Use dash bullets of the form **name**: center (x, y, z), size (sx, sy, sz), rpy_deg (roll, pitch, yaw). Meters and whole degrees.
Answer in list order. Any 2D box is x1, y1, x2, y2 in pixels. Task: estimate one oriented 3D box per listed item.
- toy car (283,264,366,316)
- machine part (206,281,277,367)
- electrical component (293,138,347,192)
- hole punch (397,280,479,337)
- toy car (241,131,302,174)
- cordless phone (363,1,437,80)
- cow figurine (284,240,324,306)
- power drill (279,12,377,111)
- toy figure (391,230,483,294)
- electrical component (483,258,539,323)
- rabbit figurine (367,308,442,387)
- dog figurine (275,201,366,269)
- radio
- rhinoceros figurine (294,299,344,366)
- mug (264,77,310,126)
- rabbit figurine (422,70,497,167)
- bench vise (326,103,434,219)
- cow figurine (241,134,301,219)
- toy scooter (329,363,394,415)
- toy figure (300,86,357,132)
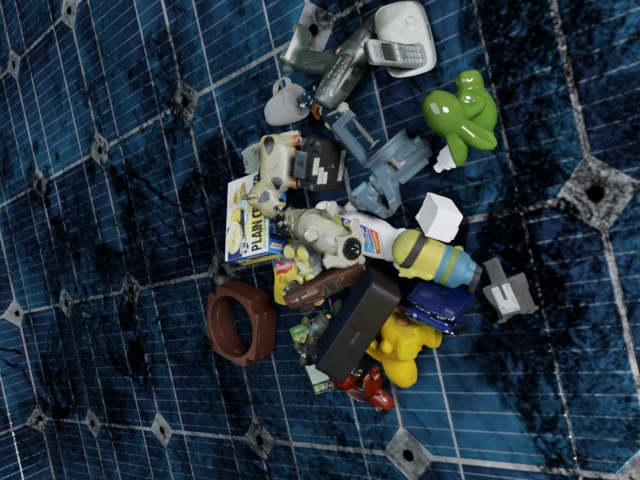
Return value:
- **toy car**: center (0.012, 0.105, 1.219), size (0.202, 0.053, 0.089), rpy_deg (-27, 121, 7)
- **machine part**: center (-0.215, 0.225, 1.467), size (0.202, 0.087, 0.200), rpy_deg (16, 108, 34)
- **electrical component**: center (-0.002, -0.168, 1.194), size (0.058, 0.134, 0.114), rpy_deg (17, 106, 35)
- **hole punch**: center (0.241, 0.126, 1.067), size (0.142, 0.115, 0.092), rpy_deg (27, 106, 33)
- **toy car**: center (-0.115, -0.213, 1.327), size (0.202, 0.056, 0.073), rpy_deg (-11, 90, 40)
- **cordless phone**: center (0.131, -0.381, 1.017), size (0.089, 0.184, 0.146), rpy_deg (-14, 89, 44)
- **cow figurine**: center (-0.019, 0.070, 1.288), size (0.068, 0.098, 0.167), rpy_deg (-2, 116, 33)
- **power drill**: center (0.024, -0.406, 1.163), size (0.208, 0.086, 0.232), rpy_deg (30, 97, 28)
- **toy figure**: center (0.229, 0.038, 1.053), size (0.180, 0.082, 0.089), rpy_deg (20, 115, 15)
- **electrical component**: center (0.349, 0.090, 1.011), size (0.075, 0.048, 0.119), rpy_deg (-32, 77, 37)
- **rabbit figurine**: center (0.164, 0.236, 1.148), size (0.163, 0.122, 0.173), rpy_deg (18, 125, 38)
- **dog figurine**: center (-0.001, -0.007, 1.180), size (0.172, 0.121, 0.191), rpy_deg (54, 161, -18)
- **radio**: center (0.077, 0.173, 1.131), size (0.073, 0.131, 0.229), rpy_deg (31, 105, -5)
- **rhinoceros figurine**: center (0.012, 0.221, 1.267), size (0.190, 0.112, 0.073), rpy_deg (-63, 31, 29)
- **mug**: center (-0.089, -0.321, 1.273), size (0.107, 0.081, 0.109), rpy_deg (-19, 92, 48)
- **rabbit figurine**: center (0.240, -0.213, 0.966), size (0.121, 0.170, 0.159), rpy_deg (-30, 78, 39)
- **bench vise**: center (0.101, -0.169, 1.107), size (0.223, 0.129, 0.240), rpy_deg (-40, 90, 28)
- **cow figurine**: center (-0.111, -0.145, 1.235), size (0.127, 0.085, 0.194), rpy_deg (4, 95, 7)
- **toy scooter**: center (0.090, 0.314, 1.222), size (0.184, 0.075, 0.135), rpy_deg (29, 147, 27)
- **toy figure**: center (0.016, -0.290, 1.207), size (0.155, 0.064, 0.057), rpy_deg (39, 156, 32)
